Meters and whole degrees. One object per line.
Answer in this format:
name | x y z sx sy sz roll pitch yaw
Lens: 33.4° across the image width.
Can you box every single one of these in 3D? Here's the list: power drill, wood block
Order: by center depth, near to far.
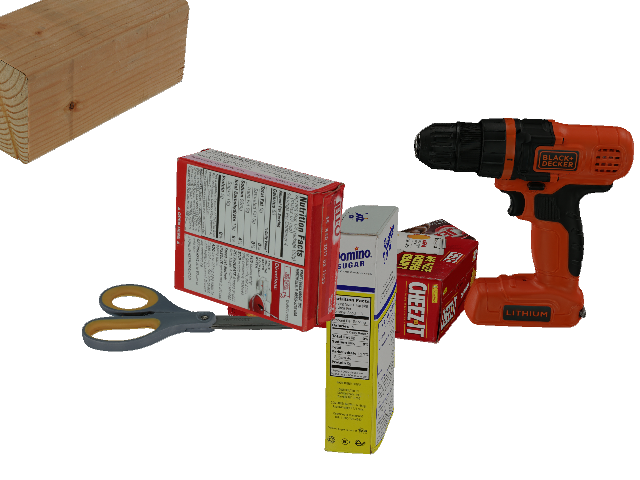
power drill | 0.170 -0.016 0.934 0.184 0.188 0.057 3 27 3
wood block | -0.220 -0.162 0.965 0.090 0.091 0.205 28 41 21

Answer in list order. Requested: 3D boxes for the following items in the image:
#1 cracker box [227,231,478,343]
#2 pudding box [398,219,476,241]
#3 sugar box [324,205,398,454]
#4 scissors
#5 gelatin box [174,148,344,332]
cracker box | 0.036 0.038 1.069 0.214 0.072 0.164 7 15 19
pudding box | 0.164 0.010 1.605 0.113 0.039 0.090 -18 28 -23
sugar box | 0.032 0.067 0.830 0.048 0.176 0.093 2 15 13
scissors | -0.116 0.064 0.973 0.201 0.016 0.096 -8 35 -14
gelatin box | -0.032 -0.002 0.541 0.089 0.073 0.030 16 23 31
